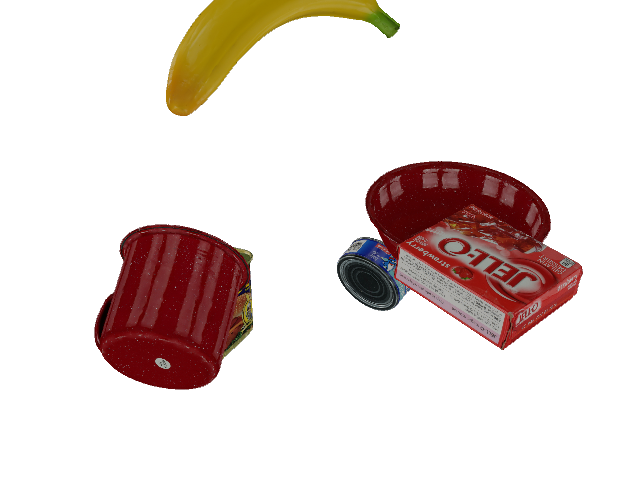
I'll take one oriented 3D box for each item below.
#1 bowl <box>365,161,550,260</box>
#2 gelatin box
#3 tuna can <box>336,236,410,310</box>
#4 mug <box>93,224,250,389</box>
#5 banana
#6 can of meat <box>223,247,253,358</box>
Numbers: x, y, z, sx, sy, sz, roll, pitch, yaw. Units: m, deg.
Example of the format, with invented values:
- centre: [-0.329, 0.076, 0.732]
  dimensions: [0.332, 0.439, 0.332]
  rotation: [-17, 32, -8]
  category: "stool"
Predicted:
- centre: [0.118, -0.007, 0.942]
  dimensions: [0.162, 0.055, 0.162]
  rotation: [3, 35, -2]
  category: "bowl"
- centre: [0.101, 0.019, 0.650]
  dimensions: [0.073, 0.030, 0.089]
  rotation: [-27, 47, -37]
  category: "gelatin box"
- centre: [0.061, 0.039, 1.222]
  dimensions: [0.086, 0.086, 0.033]
  rotation: [0, 39, 47]
  category: "tuna can"
- centre: [-0.111, 0.050, 0.729]
  dimensions: [0.117, 0.081, 0.093]
  rotation: [-12, -39, 31]
  category: "mug"
- centre: [-0.028, -0.141, 0.685]
  dimensions: [0.197, 0.069, 0.037]
  rotation: [-27, -7, -34]
  category: "banana"
- centre: [-0.107, 0.064, 1.050]
  dimensions: [0.058, 0.084, 0.102]
  rotation: [10, 27, 24]
  category: "can of meat"
